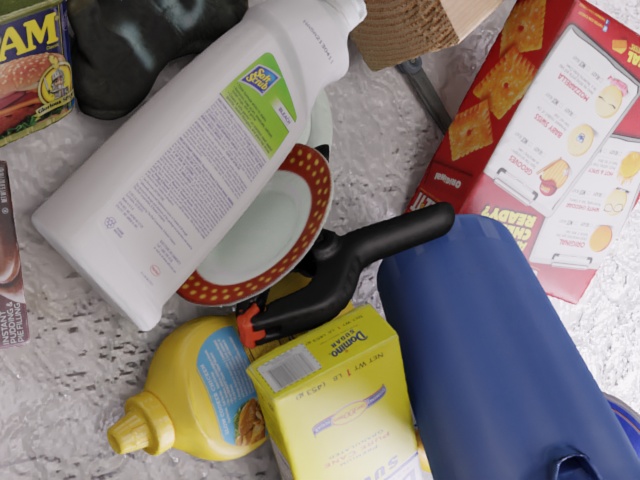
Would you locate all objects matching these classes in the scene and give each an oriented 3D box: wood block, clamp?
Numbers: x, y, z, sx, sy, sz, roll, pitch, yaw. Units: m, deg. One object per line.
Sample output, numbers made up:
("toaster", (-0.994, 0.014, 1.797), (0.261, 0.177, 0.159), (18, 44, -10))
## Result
("wood block", (0.103, -0.223, 0.815), (0.205, 0.090, 0.091), (-46, 113, -39))
("clamp", (-0.005, 0.001, 0.725), (0.171, 0.120, 0.039), (-37, 140, -27))

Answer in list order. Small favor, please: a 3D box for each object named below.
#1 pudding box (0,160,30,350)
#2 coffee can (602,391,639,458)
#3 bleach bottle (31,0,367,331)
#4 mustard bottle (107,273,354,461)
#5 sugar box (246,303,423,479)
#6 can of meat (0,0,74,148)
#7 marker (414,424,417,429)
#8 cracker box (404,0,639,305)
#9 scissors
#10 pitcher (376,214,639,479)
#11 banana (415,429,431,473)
("pudding box", (-0.222, 0.014, 0.616), (0.089, 0.039, 0.113), (-9, 93, -36))
("coffee can", (0.201, 0.204, 0.874), (0.140, 0.103, 0.103), (-37, 109, -31))
("bleach bottle", (-0.059, -0.066, 0.680), (0.250, 0.068, 0.102), (-46, 128, -14))
("mustard bottle", (-0.057, 0.093, 0.720), (0.191, 0.058, 0.096), (-25, 102, -35))
("sugar box", (0.016, 0.135, 0.716), (0.093, 0.048, 0.176), (-26, 128, -15))
("can of meat", (-0.191, -0.103, 0.612), (0.101, 0.057, 0.084), (-31, 142, -36))
("marker", (0.077, 0.146, 0.839), (0.020, 0.020, 0.121), (37, 67, -29))
("cracker box", (0.185, -0.073, 0.849), (0.164, 0.072, 0.214), (20, 104, -33))
("scissors", (0.075, -0.163, 0.855), (0.201, 0.016, 0.096), (41, 65, -27))
("pitcher", (0.121, 0.109, 0.729), (0.144, 0.149, 0.243), (20, 38, -38))
("banana", (0.129, 0.148, 0.856), (0.197, 0.037, 0.069), (-24, 112, -42))
